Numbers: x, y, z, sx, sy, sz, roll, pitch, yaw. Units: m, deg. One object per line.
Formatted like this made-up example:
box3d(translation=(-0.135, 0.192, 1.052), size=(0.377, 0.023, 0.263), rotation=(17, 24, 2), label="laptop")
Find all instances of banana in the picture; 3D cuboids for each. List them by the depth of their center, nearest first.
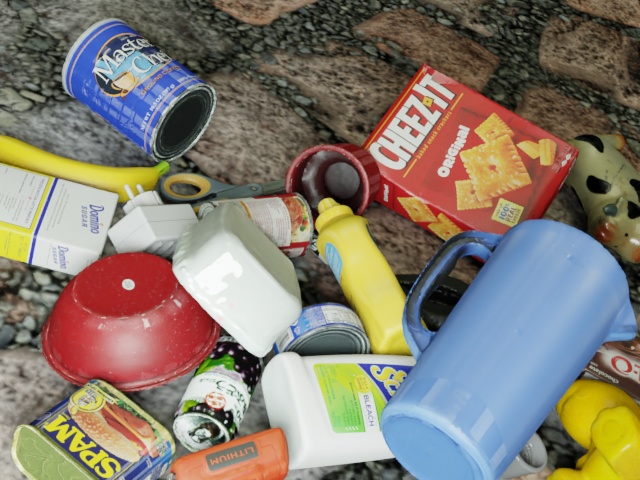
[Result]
box3d(translation=(-0.255, -0.071, 1.104), size=(0.197, 0.037, 0.069), rotation=(11, 25, -14), label="banana")

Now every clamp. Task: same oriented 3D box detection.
box3d(translation=(0.161, 0.072, 1.093), size=(0.210, 0.036, 0.164), rotation=(19, 30, 19), label="clamp")

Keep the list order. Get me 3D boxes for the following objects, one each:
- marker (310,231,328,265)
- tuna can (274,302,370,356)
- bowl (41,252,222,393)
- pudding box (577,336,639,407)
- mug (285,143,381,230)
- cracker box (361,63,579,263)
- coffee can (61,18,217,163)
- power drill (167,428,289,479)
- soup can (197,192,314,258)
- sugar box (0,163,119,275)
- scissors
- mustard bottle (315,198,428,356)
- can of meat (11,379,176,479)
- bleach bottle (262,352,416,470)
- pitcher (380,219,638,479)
box3d(translation=(-0.007, 0.001, 1.140), size=(0.020, 0.020, 0.121), rotation=(-25, 58, -41), label="marker")
box3d(translation=(0.001, 0.098, 0.985), size=(0.086, 0.086, 0.034), rotation=(1, 41, -22), label="tuna can")
box3d(translation=(-0.169, 0.059, 0.943), size=(0.162, 0.055, 0.162), rotation=(0, 37, 0), label="bowl")
box3d(translation=(0.326, 0.143, 1.111), size=(0.113, 0.039, 0.090), rotation=(27, 40, 7), label="pudding box")
box3d(translation=(0.023, -0.050, 1.157), size=(0.117, 0.093, 0.081), rotation=(66, 20, -3), label="mug")
box3d(translation=(0.166, -0.085, 1.228), size=(0.214, 0.072, 0.164), rotation=(32, 66, 10), label="cracker box")
box3d(translation=(-0.199, -0.165, 1.178), size=(0.140, 0.103, 0.102), rotation=(37, 42, 17), label="coffee can")
box3d(translation=(-0.028, 0.238, 0.820), size=(0.184, 0.057, 0.188), rotation=(-13, 48, -20), label="power drill")
box3d(translation=(-0.067, -0.011, 1.090), size=(0.102, 0.069, 0.068), rotation=(-7, 48, -29), label="soup can")
box3d(translation=(-0.291, -0.025, 1.028), size=(0.176, 0.048, 0.093), rotation=(18, 40, -10), label="sugar box")
box3d(translation=(-0.093, -0.061, 1.175), size=(0.096, 0.016, 0.201), rotation=(37, 42, 18), label="scissors")
box3d(translation=(0.042, 0.034, 1.054), size=(0.058, 0.096, 0.192), rotation=(-24, 58, -5), label="mustard bottle")
box3d(translation=(-0.179, 0.169, 0.852), size=(0.102, 0.057, 0.083), rotation=(35, 40, 16), label="can of meat")
box3d(translation=(0.078, 0.145, 0.977), size=(0.250, 0.068, 0.102), rotation=(-2, 63, -28), label="bleach bottle")
box3d(translation=(0.150, 0.098, 0.931), size=(0.242, 0.149, 0.145), rotation=(-46, 113, -33), label="pitcher")
